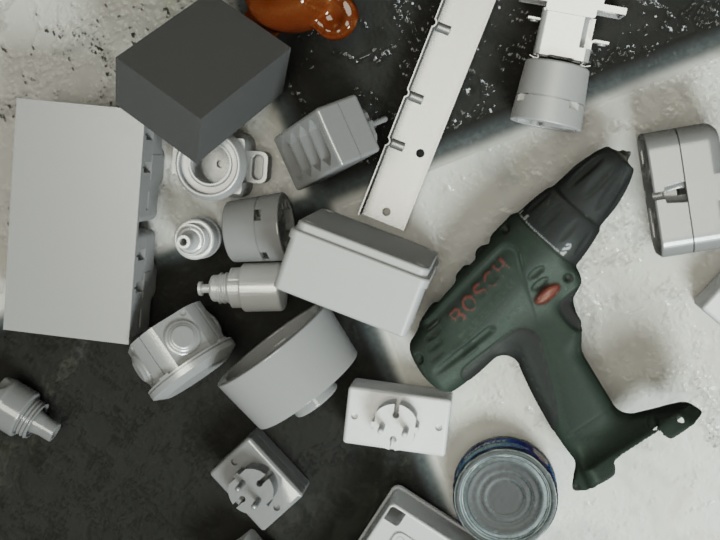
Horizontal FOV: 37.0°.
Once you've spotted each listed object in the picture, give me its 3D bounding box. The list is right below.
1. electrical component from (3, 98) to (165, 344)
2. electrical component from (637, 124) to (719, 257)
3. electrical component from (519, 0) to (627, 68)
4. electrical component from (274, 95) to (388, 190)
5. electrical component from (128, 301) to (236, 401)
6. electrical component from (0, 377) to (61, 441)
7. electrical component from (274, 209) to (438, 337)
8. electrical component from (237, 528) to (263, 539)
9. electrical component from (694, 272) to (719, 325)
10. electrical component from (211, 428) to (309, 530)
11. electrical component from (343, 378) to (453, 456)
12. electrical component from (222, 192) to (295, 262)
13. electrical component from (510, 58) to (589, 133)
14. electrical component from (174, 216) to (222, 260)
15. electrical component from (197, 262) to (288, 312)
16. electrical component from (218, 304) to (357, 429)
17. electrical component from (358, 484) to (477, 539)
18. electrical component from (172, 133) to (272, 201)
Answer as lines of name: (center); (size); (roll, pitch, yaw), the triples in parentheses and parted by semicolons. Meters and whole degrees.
electrical component: (-0.224, -0.041, 0.882); (0.105, 0.060, 0.186); (6, 97, 7)
electrical component: (0.252, -0.062, 0.824); (0.059, 0.054, 0.095); (-9, 95, 8)
electrical component: (0.160, -0.191, 0.828); (0.081, 0.042, 0.063); (12, 99, 6)
electrical component: (-0.012, -0.105, 0.847); (0.076, 0.083, 0.047); (-26, 93, -29)
electrical component: (-0.146, 0.066, 0.875); (0.080, 0.080, 0.051); (-36, 85, 9)
electrical component: (-0.286, 0.123, 0.916); (0.062, 0.043, 0.043); (31, 99, 1)
electrical component: (0.000, 0.000, 0.835); (0.109, 0.108, 0.056); (21, 101, 5)
electrical component: (-0.082, 0.269, 0.902); (0.056, 0.050, 0.089); (-39, 90, 9)
electrical component: (0.300, 0.033, 0.816); (0.066, 0.077, 0.047); (40, 99, 2)
electrical component: (-0.085, 0.175, 0.879); (0.047, 0.077, 0.065); (-43, 89, 9)
electrical component: (0.029, 0.121, 0.860); (0.083, 0.076, 0.047); (7, 97, 6)
electrical component: (-0.082, -0.033, 0.869); (0.047, 0.055, 0.055); (-5, 95, 11)
electrical component: (0.148, -0.135, 0.830); (0.055, 0.055, 0.047); (12, 93, 6)
electrical component: (-0.135, -0.025, 0.872); (0.035, 0.061, 0.035); (1, 96, 7)
electrical component: (-0.094, 0.014, 0.882); (0.078, 0.040, 0.040); (-2, 96, 8)
electrical component: (-0.052, 0.081, 0.852); (0.108, 0.108, 0.060); (-36, 97, 9)
electrical component: (0.045, 0.252, 0.881); (0.109, 0.056, 0.108); (32, 99, 3)
electrical component: (-0.115, -0.085, 0.866); (0.078, 0.057, 0.058); (6, 97, 7)
